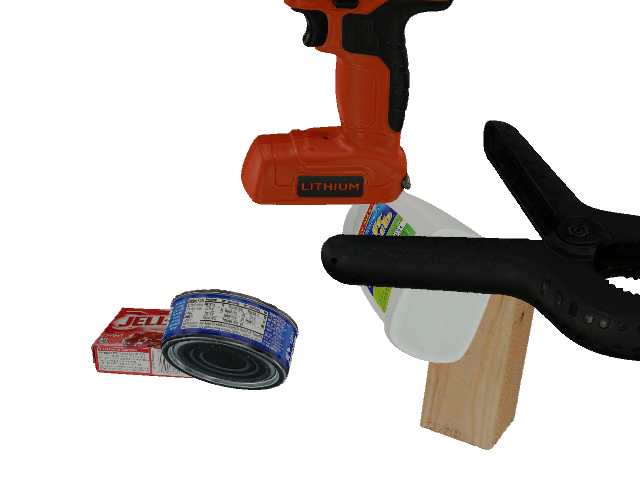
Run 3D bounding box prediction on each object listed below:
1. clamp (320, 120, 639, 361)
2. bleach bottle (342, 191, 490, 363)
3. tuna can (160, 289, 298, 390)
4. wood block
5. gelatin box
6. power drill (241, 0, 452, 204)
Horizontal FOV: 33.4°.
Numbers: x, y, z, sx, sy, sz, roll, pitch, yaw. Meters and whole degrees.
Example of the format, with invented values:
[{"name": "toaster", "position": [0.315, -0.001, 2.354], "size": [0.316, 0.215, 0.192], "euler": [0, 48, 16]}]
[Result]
[{"name": "clamp", "position": [0.116, 0.012, 0.531], "size": [0.164, 0.036, 0.210], "euler": [-31, 46, -32]}, {"name": "bleach bottle", "position": [0.063, 0.013, 0.875], "size": [0.068, 0.102, 0.251], "euler": [19, 7, -16]}, {"name": "tuna can", "position": [-0.059, 0.066, 0.690], "size": [0.086, 0.033, 0.086], "euler": [10, -28, 5]}, {"name": "wood block", "position": [0.182, 0.118, 1.211], "size": [0.090, 0.206, 0.090], "euler": [16, 23, 24]}, {"name": "gelatin box", "position": [-0.137, 0.084, 0.898], "size": [0.089, 0.030, 0.073], "euler": [2, 21, 10]}, {"name": "power drill", "position": [-0.004, -0.111, 0.636], "size": [0.184, 0.188, 0.057], "euler": [0, 37, -10]}]
